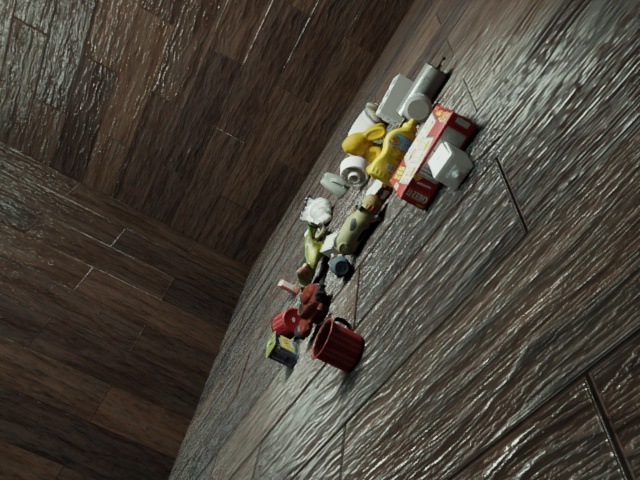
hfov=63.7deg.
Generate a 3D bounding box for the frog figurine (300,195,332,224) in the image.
[{"bbox_3d":[0.007,-0.108,2.145,0.160,0.120,0.139,20,69,44],"label":"frog figurine"}]

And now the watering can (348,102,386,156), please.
[{"bbox_3d":[0.173,-0.412,2.025,0.220,0.103,0.356,-55,11,34],"label":"watering can"}]

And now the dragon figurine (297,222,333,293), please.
[{"bbox_3d":[-0.027,0.070,1.797,0.411,0.122,0.242,-25,-43,-84],"label":"dragon figurine"}]
